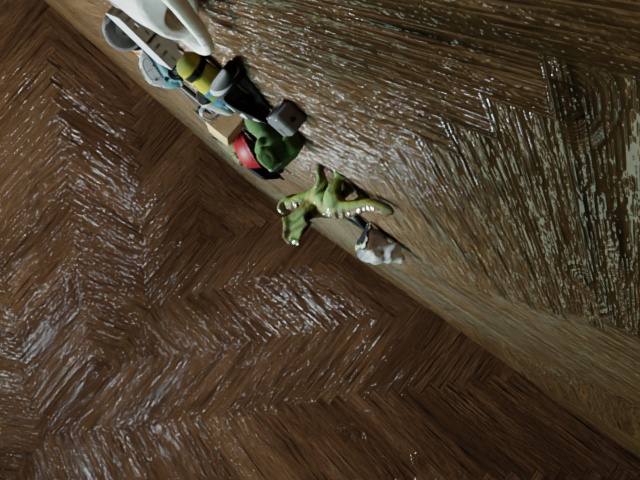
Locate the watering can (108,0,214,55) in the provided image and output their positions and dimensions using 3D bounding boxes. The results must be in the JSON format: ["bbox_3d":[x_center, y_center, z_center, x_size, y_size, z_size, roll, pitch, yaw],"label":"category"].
[{"bbox_3d":[-0.293,-0.424,0.822,0.227,0.104,0.343,38,177,24],"label":"watering can"}]

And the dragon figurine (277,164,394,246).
[{"bbox_3d":[0.004,-0.070,1.398,0.120,0.244,0.415,47,174,-34],"label":"dragon figurine"}]

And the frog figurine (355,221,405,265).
[{"bbox_3d":[0.205,0.033,1.733,0.159,0.120,0.140,30,-149,-11],"label":"frog figurine"}]
